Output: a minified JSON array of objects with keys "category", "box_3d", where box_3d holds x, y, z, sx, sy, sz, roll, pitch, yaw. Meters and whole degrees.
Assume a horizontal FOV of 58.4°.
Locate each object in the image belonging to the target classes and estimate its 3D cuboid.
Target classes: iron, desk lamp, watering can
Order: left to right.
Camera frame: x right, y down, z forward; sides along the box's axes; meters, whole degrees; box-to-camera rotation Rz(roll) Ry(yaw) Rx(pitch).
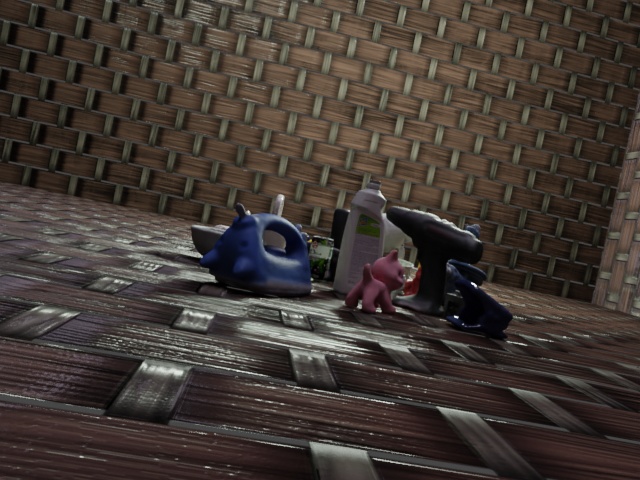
[{"category":"watering can","box_3d":[-0.141,-0.037,1.637,0.173,0.194,0.100,11,2,-19]},{"category":"iron","box_3d":[-0.082,0.020,1.012,0.118,0.141,0.259,13,2,34]},{"category":"desk lamp","box_3d":[0.251,0.034,1.738,0.203,0.213,0.118,12,2,4]}]

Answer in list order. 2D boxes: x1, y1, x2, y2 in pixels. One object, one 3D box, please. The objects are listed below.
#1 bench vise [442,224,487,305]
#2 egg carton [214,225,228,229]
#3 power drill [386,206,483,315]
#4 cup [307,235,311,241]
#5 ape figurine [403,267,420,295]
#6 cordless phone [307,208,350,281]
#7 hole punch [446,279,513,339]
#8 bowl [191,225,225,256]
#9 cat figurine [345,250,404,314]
[{"category":"bench vise","box_3d":[0.371,0.063,1.467,0.121,0.220,0.208,12,2,16]},{"category":"egg carton","box_3d":[-0.259,-0.001,1.739,0.151,0.069,0.107,11,2,-22]},{"category":"power drill","box_3d":[0.221,0.045,1.212,0.228,0.208,0.076,13,2,34]},{"category":"cup","box_3d":[-0.094,0.021,1.724,0.118,0.095,0.091,12,2,-2]},{"category":"ape figurine","box_3d":[0.247,0.105,1.396,0.076,0.092,0.077,10,2,-43]},{"category":"cordless phone","box_3d":[0.014,0.005,1.470,0.147,0.185,0.094,13,2,26]},{"category":"hole punch","box_3d":[0.297,0.125,1.058,0.101,0.091,0.108,12,2,-8]},{"category":"bowl","box_3d":[-0.218,0.017,1.306,0.167,0.075,0.167,12,2,0]},{"category":"cat figurine","box_3d":[0.111,0.072,1.054,0.067,0.118,0.128,13,2,37]}]
